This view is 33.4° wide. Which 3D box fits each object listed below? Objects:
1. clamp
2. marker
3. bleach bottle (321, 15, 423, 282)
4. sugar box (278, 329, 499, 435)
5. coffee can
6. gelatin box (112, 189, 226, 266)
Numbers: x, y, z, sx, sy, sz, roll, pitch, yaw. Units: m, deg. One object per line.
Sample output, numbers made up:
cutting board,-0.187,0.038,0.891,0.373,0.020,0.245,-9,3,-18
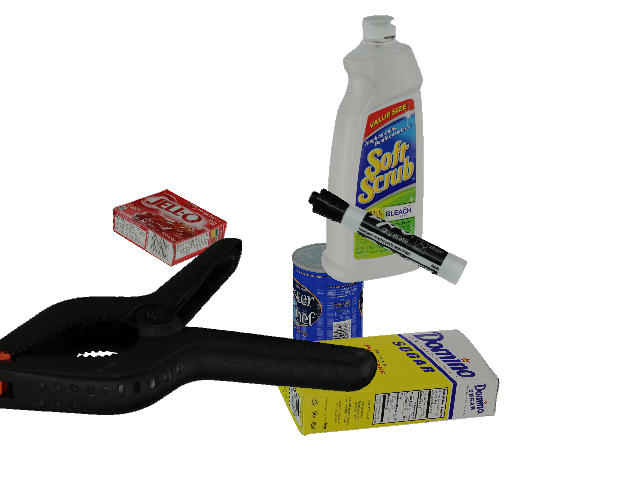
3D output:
clamp,-0.095,0.051,0.611,0.209,0.036,0.165,-8,29,-26
marker,0.046,-0.004,0.758,0.121,0.020,0.020,27,4,8
bleach bottle,0.050,-0.089,1.034,0.102,0.251,0.068,-9,23,-17
sugar box,0.056,0.121,0.931,0.176,0.048,0.093,-6,26,-15
coffee can,0.011,0.086,1.519,0.103,0.140,0.103,0,20,0
gelatin box,-0.150,-0.015,1.055,0.089,0.030,0.073,29,34,31
